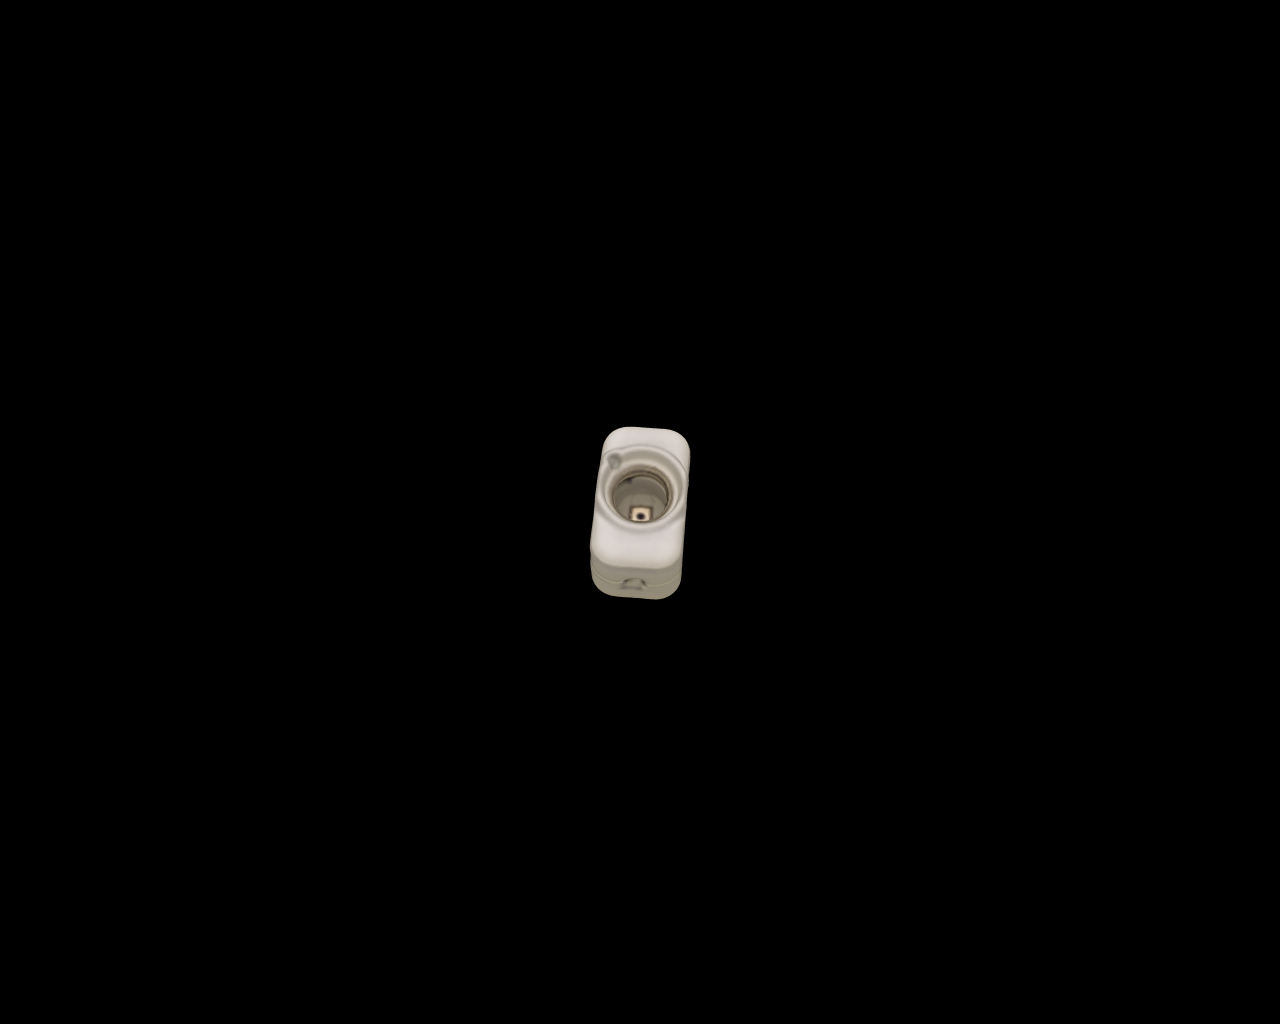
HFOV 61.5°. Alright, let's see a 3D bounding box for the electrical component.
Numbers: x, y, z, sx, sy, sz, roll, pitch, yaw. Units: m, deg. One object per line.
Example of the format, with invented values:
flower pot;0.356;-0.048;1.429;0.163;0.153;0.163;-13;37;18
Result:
electrical component;0.001;-0.003;0.650;0.054;0.095;0.059;4;-28;2
